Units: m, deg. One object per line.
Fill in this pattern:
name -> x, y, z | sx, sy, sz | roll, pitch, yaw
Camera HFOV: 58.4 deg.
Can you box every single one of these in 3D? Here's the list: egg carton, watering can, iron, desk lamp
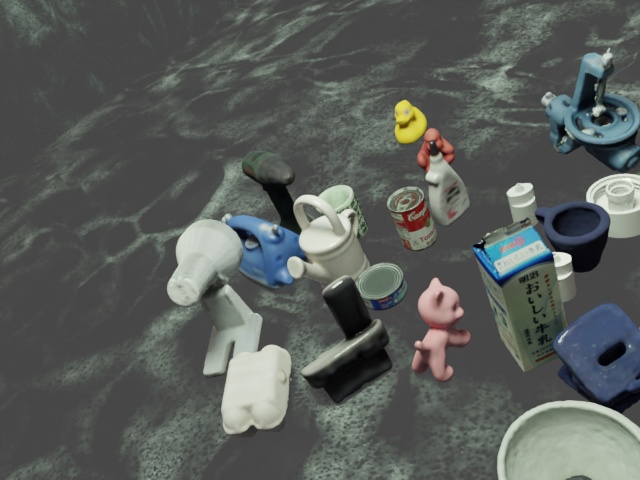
egg carton -> -0.097, 0.239, 0.911 | 0.107, 0.070, 0.150 | -17, 38, 14
watering can -> 0.011, 0.004, 1.022 | 0.100, 0.194, 0.173 | -7, 41, 26
iron -> -0.133, 0.001, 1.160 | 0.257, 0.142, 0.119 | 16, 54, 43
desk lamp -> -0.187, 0.097, 1.017 | 0.117, 0.214, 0.203 | -16, 38, 15

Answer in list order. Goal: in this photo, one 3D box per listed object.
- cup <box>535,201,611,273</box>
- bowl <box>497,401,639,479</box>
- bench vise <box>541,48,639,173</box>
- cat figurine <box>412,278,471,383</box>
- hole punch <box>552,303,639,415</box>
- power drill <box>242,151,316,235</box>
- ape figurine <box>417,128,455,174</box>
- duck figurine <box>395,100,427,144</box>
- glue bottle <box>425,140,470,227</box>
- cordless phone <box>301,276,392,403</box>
cup -> 0.385, -0.001, 0.880 | 0.092, 0.095, 0.117 | -40, 38, -17
bowl -> 0.286, 0.268, 0.633 | 0.167, 0.075, 0.167 | -17, 38, 14
bench vise -> 0.459, -0.234, 1.008 | 0.122, 0.220, 0.206 | -43, 39, -20
cat figurine -> 0.171, 0.123, 0.843 | 0.067, 0.118, 0.128 | 7, 48, 37
hole punch -> 0.363, 0.148, 0.717 | 0.109, 0.091, 0.100 | -33, 37, -7
power drill -> -0.078, -0.095, 1.185 | 0.076, 0.209, 0.228 | -37, 38, -13
ape figurine -> 0.240, -0.192, 1.202 | 0.077, 0.092, 0.076 | -3, 43, 30
duck figurine -> 0.205, -0.288, 1.345 | 0.077, 0.086, 0.105 | 0, 44, 32
glue bottle -> 0.224, -0.109, 1.044 | 0.078, 0.173, 0.037 | -42, 39, -19
cordless phone -> 0.021, 0.141, 0.859 | 0.148, 0.185, 0.093 | -35, 37, -10
